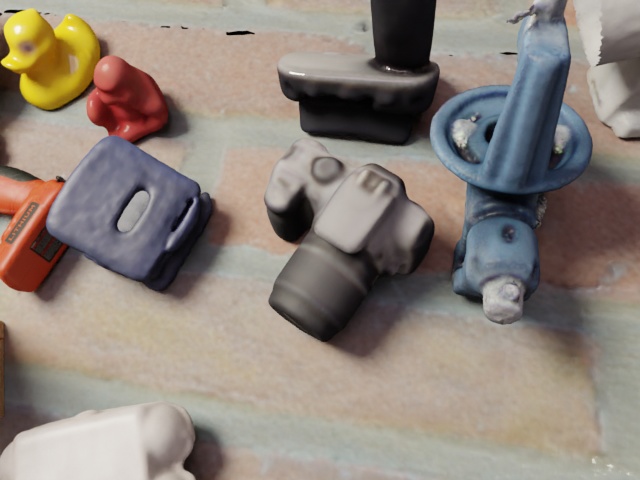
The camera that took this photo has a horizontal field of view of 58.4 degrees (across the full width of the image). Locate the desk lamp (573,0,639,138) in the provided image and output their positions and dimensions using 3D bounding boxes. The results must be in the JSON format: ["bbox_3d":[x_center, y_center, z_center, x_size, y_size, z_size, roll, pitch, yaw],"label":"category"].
[{"bbox_3d":[0.284,-0.182,0.456,0.203,0.214,0.118,-4,68,4],"label":"desk lamp"}]

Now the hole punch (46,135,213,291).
[{"bbox_3d":[-0.162,-0.024,0.503,0.101,0.091,0.109,22,72,14],"label":"hole punch"}]

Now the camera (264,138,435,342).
[{"bbox_3d":[0.004,0.002,0.472,0.143,0.101,0.137,31,75,16],"label":"camera"}]

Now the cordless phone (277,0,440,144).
[{"bbox_3d":[0.032,-0.171,0.491,0.147,0.185,0.094,4,69,7],"label":"cordless phone"}]

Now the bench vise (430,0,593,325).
[{"bbox_3d":[0.152,-0.053,0.415,0.121,0.220,0.207,-11,68,1],"label":"bench vise"}]

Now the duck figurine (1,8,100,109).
[{"bbox_3d":[-0.281,-0.198,0.586,0.077,0.086,0.105,25,73,14],"label":"duck figurine"}]

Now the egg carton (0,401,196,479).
[{"bbox_3d":[-0.166,0.183,0.434,0.150,0.069,0.107,-14,68,0],"label":"egg carton"}]

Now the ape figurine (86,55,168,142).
[{"bbox_3d":[-0.188,-0.140,0.551,0.077,0.092,0.076,18,71,12],"label":"ape figurine"}]
